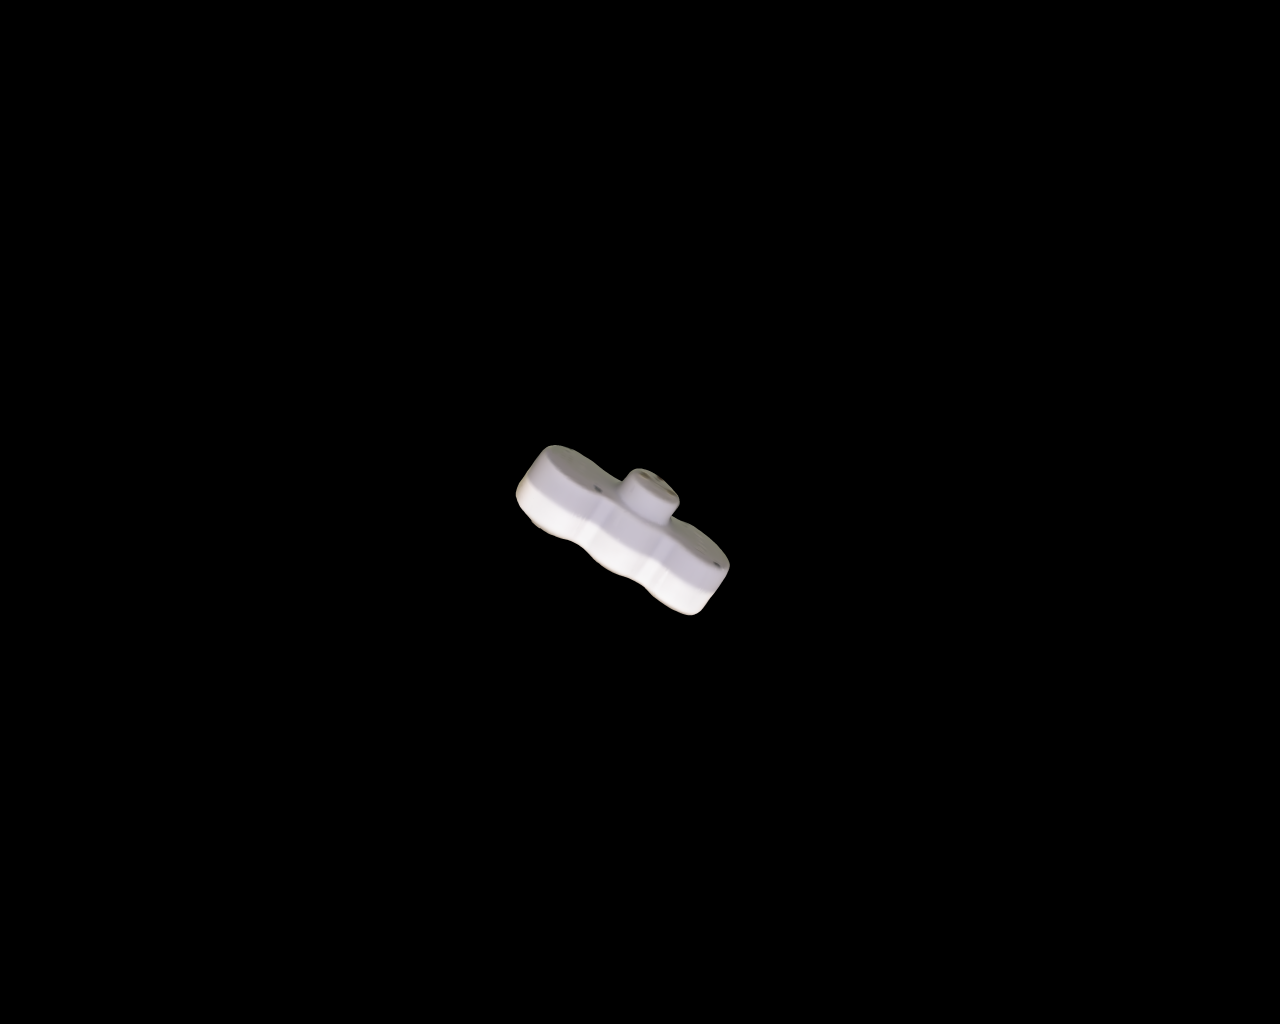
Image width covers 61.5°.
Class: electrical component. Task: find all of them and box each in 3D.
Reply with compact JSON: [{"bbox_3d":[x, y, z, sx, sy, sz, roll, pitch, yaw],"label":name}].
[{"bbox_3d":[0.001,-0.003,0.650,0.138,0.073,0.052,33,16,-11],"label":"electrical component"}]
